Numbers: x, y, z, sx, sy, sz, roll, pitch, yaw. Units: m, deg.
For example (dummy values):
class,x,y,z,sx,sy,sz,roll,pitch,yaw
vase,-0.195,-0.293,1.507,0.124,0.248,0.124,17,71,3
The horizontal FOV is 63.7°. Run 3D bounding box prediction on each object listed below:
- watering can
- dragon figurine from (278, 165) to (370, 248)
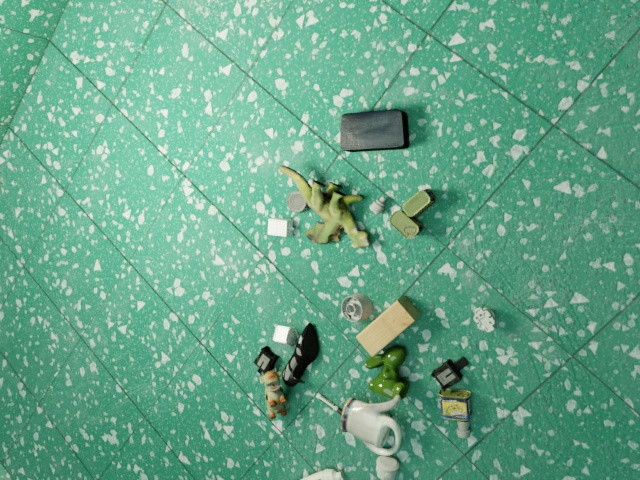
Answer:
class,x,y,z,sx,sy,sz,roll,pitch,yaw
watering can,0.180,0.612,1.777,0.225,0.340,0.106,18,38,24
dragon figurine,0.006,-0.093,1.841,0.412,0.239,0.123,25,23,17
